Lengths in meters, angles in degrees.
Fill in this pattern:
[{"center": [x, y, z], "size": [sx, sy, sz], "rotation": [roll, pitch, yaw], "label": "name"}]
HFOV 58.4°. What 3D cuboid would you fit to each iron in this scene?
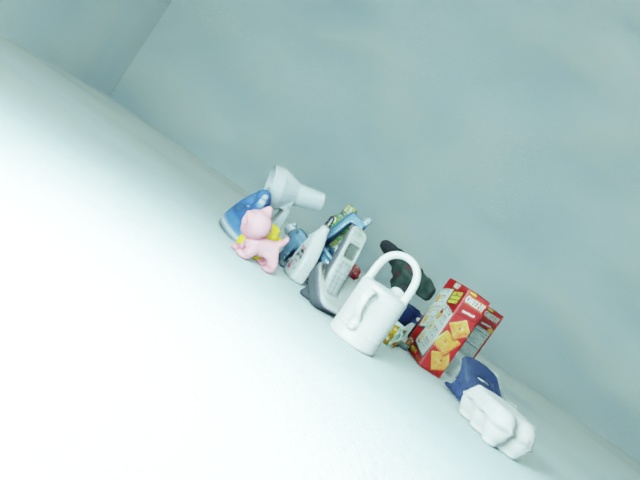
[{"center": [-0.160, -0.066, 1.394], "size": [0.119, 0.141, 0.258], "rotation": [34, 3, -10], "label": "iron"}]

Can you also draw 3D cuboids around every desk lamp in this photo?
[{"center": [-0.095, -0.077, 1.603], "size": [0.204, 0.213, 0.117], "rotation": [34, 3, -17], "label": "desk lamp"}]

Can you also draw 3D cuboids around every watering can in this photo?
[{"center": [0.113, 0.109, 1.069], "size": [0.101, 0.194, 0.173], "rotation": [34, 3, 2], "label": "watering can"}]

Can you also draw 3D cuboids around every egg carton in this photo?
[{"center": [0.321, 0.329, 1.041], "size": [0.107, 0.069, 0.150], "rotation": [34, 3, -15], "label": "egg carton"}]

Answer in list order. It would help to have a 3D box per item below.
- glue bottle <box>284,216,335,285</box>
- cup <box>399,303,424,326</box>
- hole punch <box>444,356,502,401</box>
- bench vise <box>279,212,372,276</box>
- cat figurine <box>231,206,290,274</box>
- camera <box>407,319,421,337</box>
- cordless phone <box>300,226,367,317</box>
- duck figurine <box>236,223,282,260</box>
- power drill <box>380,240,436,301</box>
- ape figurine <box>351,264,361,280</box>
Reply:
[{"center": [-0.018, 0.017, 1.326], "size": [0.037, 0.173, 0.078], "rotation": [33, 3, -28], "label": "glue bottle"}, {"center": [0.219, 0.214, 1.542], "size": [0.117, 0.095, 0.092], "rotation": [36, 3, 26], "label": "cup"}, {"center": [0.343, 0.320, 1.237], "size": [0.109, 0.091, 0.101], "rotation": [34, 3, -14], "label": "hole punch"}, {"center": [0.013, 0.006, 1.390], "size": [0.207, 0.219, 0.121], "rotation": [34, 3, -1], "label": "bench vise"}, {"center": [-0.119, -0.010, 1.175], "size": [0.128, 0.117, 0.067], "rotation": [33, 3, -30], "label": "cat figurine"}, {"center": [0.317, 0.272, 1.644], "size": [0.137, 0.101, 0.142], "rotation": [32, 4, -42], "label": "camera"}, {"center": [0.061, 0.071, 1.194], "size": [0.148, 0.185, 0.093], "rotation": [32, 4, -46], "label": "cordless phone"}, {"center": [-0.126, -0.001, 1.257], "size": [0.105, 0.086, 0.077], "rotation": [32, 4, -47], "label": "duck figurine"}, {"center": [0.226, 0.138, 1.746], "size": [0.229, 0.208, 0.076], "rotation": [36, 3, 24], "label": "power drill"}, {"center": [0.090, 0.116, 1.734], "size": [0.076, 0.092, 0.078], "rotation": [35, 3, 17], "label": "ape figurine"}]
